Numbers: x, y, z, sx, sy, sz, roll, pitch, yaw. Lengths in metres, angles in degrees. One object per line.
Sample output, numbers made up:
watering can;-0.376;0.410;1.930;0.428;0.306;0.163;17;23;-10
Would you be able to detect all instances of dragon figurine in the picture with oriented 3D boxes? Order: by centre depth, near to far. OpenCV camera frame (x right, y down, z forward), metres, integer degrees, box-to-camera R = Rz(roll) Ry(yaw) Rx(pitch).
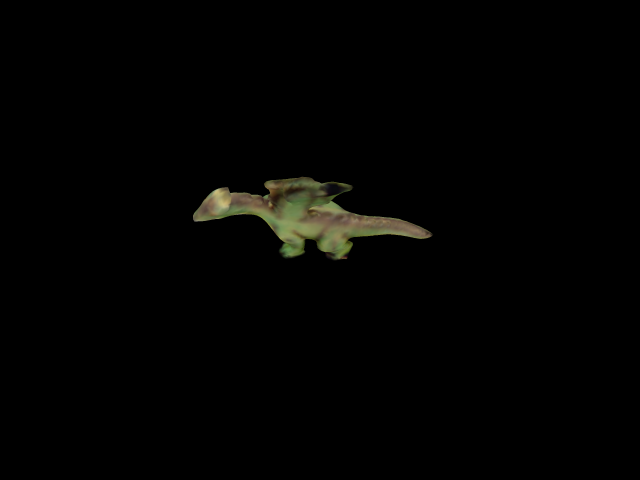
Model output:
dragon figurine;0.003;-0.043;0.850;0.410;0.123;0.240;0;-11;0
